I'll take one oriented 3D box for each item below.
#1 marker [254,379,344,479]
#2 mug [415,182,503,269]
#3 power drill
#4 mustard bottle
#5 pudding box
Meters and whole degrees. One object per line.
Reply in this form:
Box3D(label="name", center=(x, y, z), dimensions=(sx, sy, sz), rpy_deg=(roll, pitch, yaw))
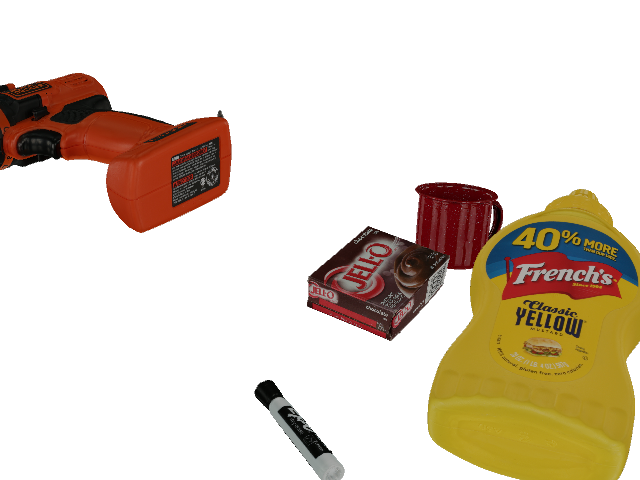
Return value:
Box3D(label="marker", center=(-0.019, 0.144, 0.821), dimensions=(0.020, 0.020, 0.121), rpy_deg=(0, 26, -32))
Box3D(label="mug", center=(0.161, -0.017, 1.221), dimensions=(0.117, 0.081, 0.093), rpy_deg=(-7, 19, -34))
Box3D(label="power drill", center=(-0.169, -0.061, 0.715), dimensions=(0.188, 0.057, 0.184), rpy_deg=(19, 32, 29))
Box3D(label="mustard bottle", center=(0.125, 0.037, 0.568), dimensions=(0.096, 0.058, 0.191), rpy_deg=(10, 43, 17))
Box3D(label="pudding box", center=(0.053, 0.037, 0.978), dimensions=(0.090, 0.039, 0.113), rpy_deg=(21, 34, 24))
